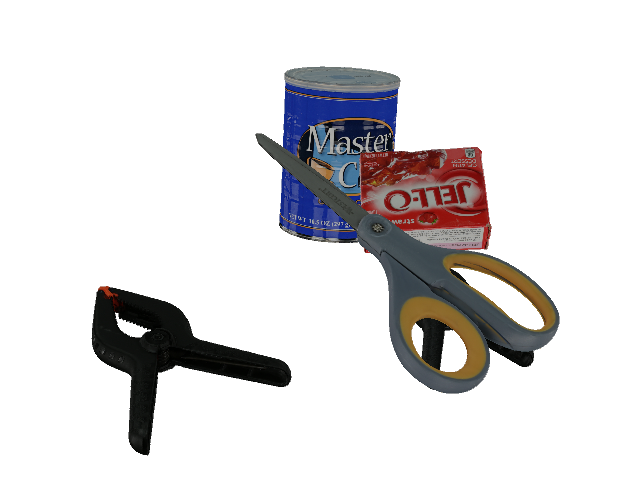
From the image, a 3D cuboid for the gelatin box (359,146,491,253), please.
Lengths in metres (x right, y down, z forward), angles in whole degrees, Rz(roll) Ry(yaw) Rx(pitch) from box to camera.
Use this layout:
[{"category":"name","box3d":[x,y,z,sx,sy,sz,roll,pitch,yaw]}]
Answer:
[{"category":"gelatin box","box3d":[0.073,-0.029,0.756,0.089,0.073,0.030,-2,-37,3]}]

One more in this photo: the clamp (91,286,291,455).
[{"category":"clamp","box3d":[-0.139,0.103,0.990,0.164,0.036,0.210,-16,39,-29]}]

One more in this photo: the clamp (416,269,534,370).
[{"category":"clamp","box3d":[0.138,0.076,1.079,0.120,0.171,0.039,0,-45,-19]}]

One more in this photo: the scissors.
[{"category":"scissors","box3d":[0.027,0.012,0.564,0.202,0.016,0.096,27,52,15]}]

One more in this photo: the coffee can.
[{"category":"coffee can","box3d":[0.016,-0.079,0.961,0.103,0.140,0.103,3,17,-1]}]
